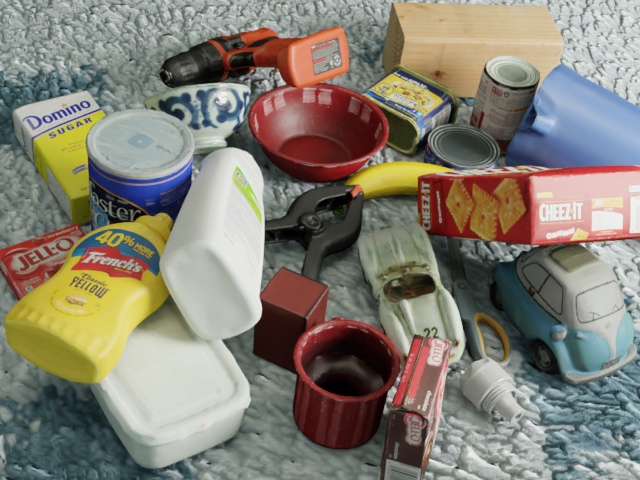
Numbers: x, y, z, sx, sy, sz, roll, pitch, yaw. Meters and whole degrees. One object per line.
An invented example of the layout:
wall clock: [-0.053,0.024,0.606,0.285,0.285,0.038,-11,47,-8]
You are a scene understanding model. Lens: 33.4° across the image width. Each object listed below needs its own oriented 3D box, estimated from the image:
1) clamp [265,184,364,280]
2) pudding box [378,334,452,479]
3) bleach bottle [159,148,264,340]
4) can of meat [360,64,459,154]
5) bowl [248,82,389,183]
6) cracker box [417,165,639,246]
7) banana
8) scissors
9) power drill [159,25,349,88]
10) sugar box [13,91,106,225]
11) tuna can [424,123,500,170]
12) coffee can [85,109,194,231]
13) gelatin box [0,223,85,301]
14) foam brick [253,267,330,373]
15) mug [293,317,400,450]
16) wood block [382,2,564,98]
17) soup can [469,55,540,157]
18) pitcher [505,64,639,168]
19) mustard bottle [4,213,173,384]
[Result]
clamp: [-0.007,0.001,1.105,0.171,0.039,0.120,-30,71,-28]
pudding box: [0.082,0.151,0.910,0.039,0.113,0.090,15,43,11]
bleach bottle: [-0.087,-0.015,1.018,0.068,0.102,0.250,-21,25,15]
can of meat: [0.102,-0.157,1.289,0.102,0.057,0.083,32,49,24]
bowl: [-0.004,-0.115,1.227,0.162,0.055,0.162,4,43,-4]
cracker box: [0.218,-0.039,1.073,0.164,0.072,0.214,-4,6,-23]
banana: [0.109,-0.056,1.198,0.197,0.037,0.069,-1,71,-5]
scissors: [0.129,0.059,1.088,0.096,0.016,0.202,-8,45,-16]
power drill: [-0.074,-0.216,1.274,0.188,0.057,0.184,12,30,42]
sugar box: [-0.263,-0.094,1.173,0.093,0.048,0.176,-20,50,-27]
tuna can: [0.165,-0.099,1.250,0.086,0.034,0.086,5,41,-5]
coffee can: [-0.178,-0.044,1.061,0.102,0.140,0.103,4,43,-4]
gelatin box: [-0.264,0.027,1.052,0.089,0.030,0.073,-21,49,-28]
foam brick: [-0.027,0.075,1.002,0.051,0.078,0.053,21,42,15]
mug: [0.018,0.123,0.953,0.093,0.081,0.117,0,43,-9]
wood block: [0.193,-0.242,1.369,0.206,0.091,0.090,0,43,-10]
soup can: [0.218,-0.160,1.275,0.068,0.102,0.068,4,43,-4]
pitcher: [0.347,-0.090,1.213,0.243,0.145,0.149,31,59,19]
mustard bottle: [-0.184,0.037,0.941,0.096,0.058,0.191,20,43,14]
